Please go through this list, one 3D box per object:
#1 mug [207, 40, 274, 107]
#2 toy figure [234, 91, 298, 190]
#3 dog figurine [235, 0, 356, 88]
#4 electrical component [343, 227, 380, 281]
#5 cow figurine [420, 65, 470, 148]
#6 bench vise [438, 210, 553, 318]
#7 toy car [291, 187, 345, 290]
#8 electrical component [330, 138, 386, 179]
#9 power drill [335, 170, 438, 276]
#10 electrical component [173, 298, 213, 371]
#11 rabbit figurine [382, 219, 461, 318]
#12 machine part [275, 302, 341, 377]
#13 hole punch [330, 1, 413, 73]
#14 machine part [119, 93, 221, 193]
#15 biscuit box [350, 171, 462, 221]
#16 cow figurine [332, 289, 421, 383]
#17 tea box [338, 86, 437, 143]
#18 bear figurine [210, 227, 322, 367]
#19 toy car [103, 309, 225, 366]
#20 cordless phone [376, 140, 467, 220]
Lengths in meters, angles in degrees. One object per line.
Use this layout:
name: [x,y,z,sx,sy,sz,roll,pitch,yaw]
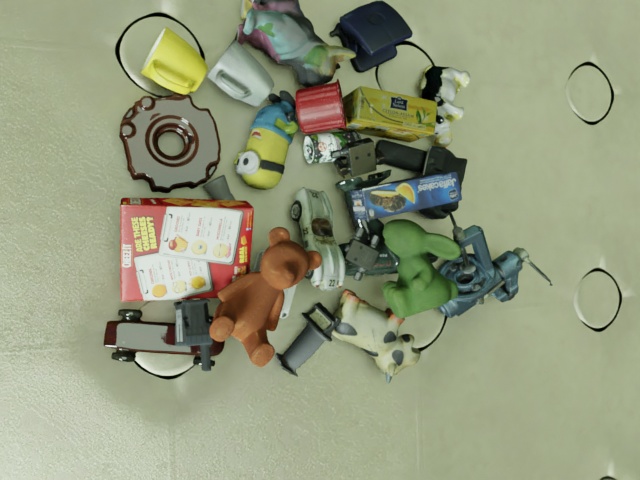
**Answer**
mug: [-0.138,-0.287,0.959,0.107,0.081,0.110,34,35,-20]
toy figure: [-0.090,-0.179,0.984,0.089,0.082,0.180,26,77,-15]
dog figurine: [-0.040,-0.388,0.997,0.219,0.108,0.191,14,81,-24]
electrical component: [0.074,0.027,1.001,0.063,0.021,0.094,25,87,-16]
cow figurine: [0.246,-0.277,1.115,0.098,0.068,0.167,15,80,-14]
bench vise: [0.323,0.050,1.083,0.224,0.129,0.240,-26,129,5]
toy car: [-0.002,-0.003,0.991,0.073,0.056,0.202,6,62,-39]
electrical component: [0.071,-0.153,1.016,0.102,0.045,0.078,-22,123,-7]
power drill: [0.119,-0.032,1.064,0.232,0.086,0.207,-12,100,-17]
electrical component: [-0.209,0.157,0.886,0.048,0.075,0.119,0,83,-28]
rabbit figurine: [0.177,0.039,0.975,0.159,0.121,0.170,-17,92,11]
machine part: [-0.025,0.186,1.007,0.139,0.084,0.039,-52,137,-5]
hole punch: [0.106,-0.410,1.059,0.142,0.092,0.115,-31,95,-15]
machine part: [-0.258,-0.168,0.935,0.179,0.056,0.179,0,90,-21]
biscuit box: [0.162,-0.084,1.002,0.203,0.063,0.059,-13,96,-17]
cow figurine: [0.109,0.190,1.040,0.195,0.085,0.127,27,95,-10]
tea box: [0.132,-0.244,1.057,0.169,0.098,0.068,5,88,-22]
bear figurine: [-0.082,0.086,0.884,0.120,0.132,0.196,41,96,-21]
toy car: [-0.264,0.168,0.925,0.202,0.053,0.089,8,81,-24]
cordless phone: [0.195,-0.128,1.098,0.184,0.089,0.146,13,85,-8]
